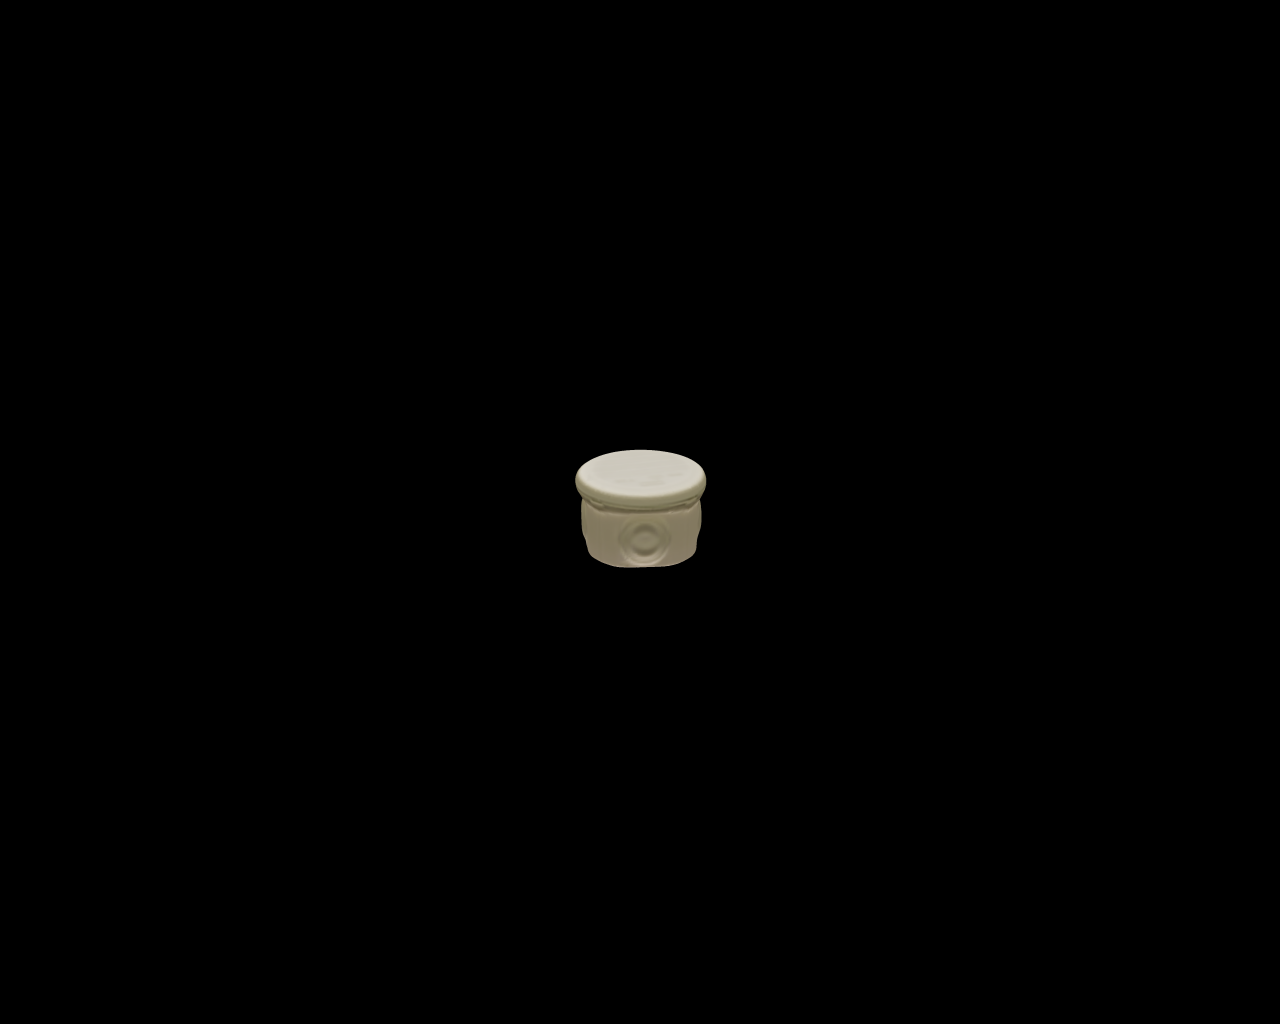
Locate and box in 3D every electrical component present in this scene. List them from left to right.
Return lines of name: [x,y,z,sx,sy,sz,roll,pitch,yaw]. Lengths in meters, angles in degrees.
electrical component: [0.001,-0.003,0.650,0.080,0.050,0.080,0,24,0]
